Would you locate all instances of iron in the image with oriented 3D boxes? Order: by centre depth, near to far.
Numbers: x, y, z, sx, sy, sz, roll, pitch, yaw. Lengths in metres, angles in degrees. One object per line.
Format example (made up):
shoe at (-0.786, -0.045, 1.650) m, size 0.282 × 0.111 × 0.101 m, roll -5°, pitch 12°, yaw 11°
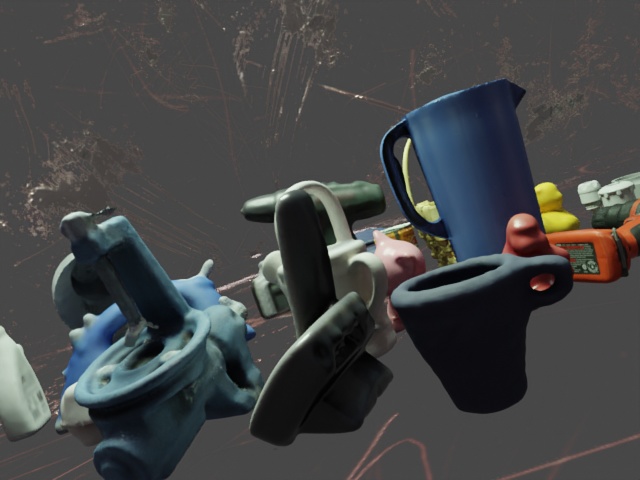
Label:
iron at (-0.223, 0.128, 0.730) m, size 0.259 × 0.141 × 0.118 m, roll -20°, pitch 4°, yaw -25°

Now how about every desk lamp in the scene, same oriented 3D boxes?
desk lamp at (-0.296, 0.109, 0.806) m, size 0.118 × 0.213 × 0.202 m, roll -20°, pitch 4°, yaw -25°

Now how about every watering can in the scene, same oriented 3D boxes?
watering can at (0.000, 0.034, 0.615) m, size 0.172 × 0.194 × 0.101 m, roll -16°, pitch 4°, yaw 29°

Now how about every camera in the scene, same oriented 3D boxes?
camera at (-0.069, 0.076, 1.081) m, size 0.143 × 0.101 × 0.136 m, roll -20°, pitch 4°, yaw -20°

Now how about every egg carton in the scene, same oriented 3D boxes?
egg carton at (-0.196, 0.165, 0.608) m, size 0.150 × 0.069 × 0.107 m, roll -17°, pitch 4°, yaw 20°

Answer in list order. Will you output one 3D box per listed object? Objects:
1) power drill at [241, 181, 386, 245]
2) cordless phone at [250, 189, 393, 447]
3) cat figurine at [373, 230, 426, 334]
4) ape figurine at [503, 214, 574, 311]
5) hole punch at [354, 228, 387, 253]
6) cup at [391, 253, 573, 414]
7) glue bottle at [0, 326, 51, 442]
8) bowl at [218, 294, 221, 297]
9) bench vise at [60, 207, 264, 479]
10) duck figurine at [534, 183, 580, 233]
power drill at (0.009, 0.003, 0.936) m, size 0.229 × 0.208 × 0.075 m, roll -18°, pitch 4°, yaw -3°
cordless phone at (-0.018, 0.054, 0.464) m, size 0.094 × 0.185 × 0.148 m, roll -17°, pitch 4°, yaw 19°
cat figurine at (0.095, 0.040, 0.667) m, size 0.067 × 0.118 × 0.128 m, roll -17°, pitch 4°, yaw 13°
ape figurine at (0.216, 0.018, 0.592) m, size 0.077 × 0.092 × 0.076 m, roll -17°, pitch 4°, yaw 15°
hole punch at (0.102, 0.026, 1.068) m, size 0.109 × 0.091 × 0.101 m, roll -19°, pitch 4°, yaw -12°
cup at (0.116, 0.063, 0.385) m, size 0.117 × 0.095 × 0.092 m, roll -17°, pitch 4°, yaw 22°
glue bottle at (-0.406, 0.170, 0.750) m, size 0.037 × 0.173 × 0.078 m, roll -19°, pitch 4°, yaw -6°
bowl at (-0.239, 0.153, 0.975) m, size 0.167 × 0.075 × 0.167 m, roll -18°, pitch 4°, yaw 1°
bench vise at (-0.146, 0.076, 0.508) m, size 0.121 × 0.220 × 0.207 m, roll -18°, pitch 4°, yaw 8°
duck figurine at (0.363, -0.047, 0.913) m, size 0.077 × 0.086 × 0.105 m, roll -15°, pitch 5°, yaw 43°
